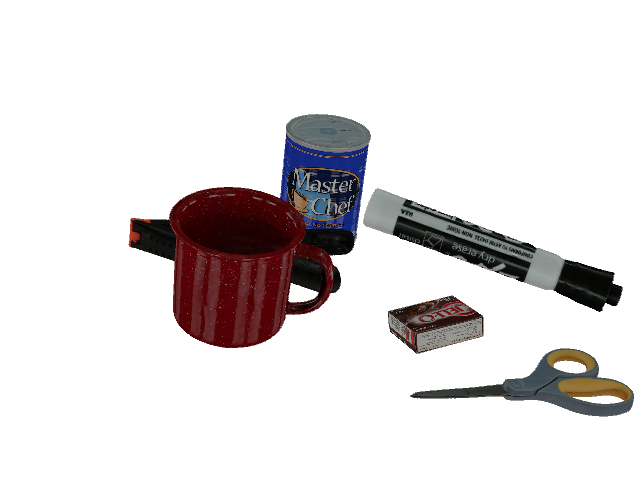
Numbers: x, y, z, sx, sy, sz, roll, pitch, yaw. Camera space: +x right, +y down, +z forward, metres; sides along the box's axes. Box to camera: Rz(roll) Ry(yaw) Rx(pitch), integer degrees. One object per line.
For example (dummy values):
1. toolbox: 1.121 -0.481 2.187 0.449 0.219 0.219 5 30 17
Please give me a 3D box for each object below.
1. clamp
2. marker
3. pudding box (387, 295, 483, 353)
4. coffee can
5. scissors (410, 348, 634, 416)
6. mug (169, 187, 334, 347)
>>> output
1. clamp: -0.070 0.008 0.960 0.210 0.036 0.164 6 12 -2
2. marker: 0.079 0.005 0.491 0.121 0.020 0.020 20 4 11
3. pudding box: 0.167 0.121 1.551 0.113 0.039 0.090 -14 21 -19
4. coffee can: 0.002 -0.071 1.310 0.103 0.140 0.103 5 28 -3
5. scissors: 0.174 0.120 0.940 0.201 0.016 0.096 7 27 -5
6. mug: -0.049 0.022 0.745 0.117 0.081 0.093 8 32 -1
